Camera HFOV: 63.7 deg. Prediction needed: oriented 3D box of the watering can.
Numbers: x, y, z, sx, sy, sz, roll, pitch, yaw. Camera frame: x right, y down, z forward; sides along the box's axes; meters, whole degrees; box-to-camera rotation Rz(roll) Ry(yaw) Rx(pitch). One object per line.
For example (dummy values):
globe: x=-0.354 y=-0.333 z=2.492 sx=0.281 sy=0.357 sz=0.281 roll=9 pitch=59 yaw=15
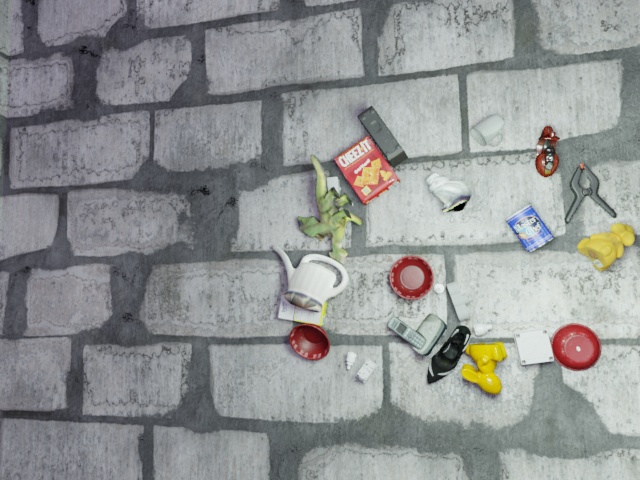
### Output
watering can: x=-0.067 y=0.145 z=1.959 sx=0.349 sy=0.102 sz=0.228 roll=16 pitch=62 yaw=21

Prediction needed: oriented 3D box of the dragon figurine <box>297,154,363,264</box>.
dragon figurine: x=0.006 y=-0.099 z=1.960 sx=0.240 sy=0.123 sz=0.411 roll=-34 pitch=86 yaw=28

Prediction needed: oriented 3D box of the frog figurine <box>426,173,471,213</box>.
frog figurine: x=0.468 y=-0.187 z=1.872 sx=0.138 sy=0.120 sz=0.162 roll=-15 pitch=69 yaw=-21
